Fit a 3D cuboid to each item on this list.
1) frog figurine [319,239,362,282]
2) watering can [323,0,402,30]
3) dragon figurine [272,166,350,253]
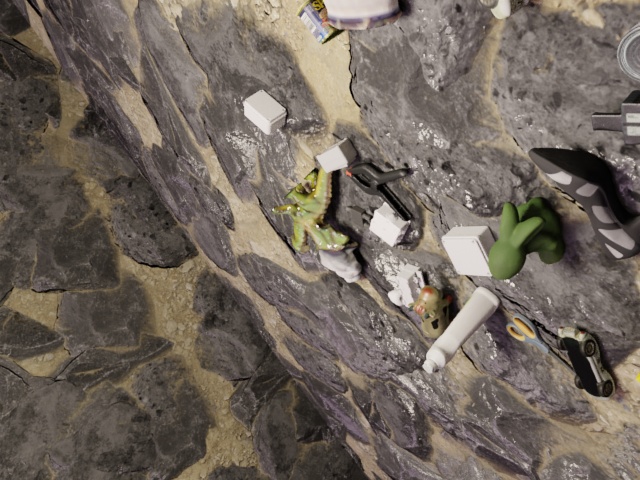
[{"bbox_3d":[0.067,0.075,1.657,0.137,0.125,0.156,8,121,28],"label":"frog figurine"},{"bbox_3d":[0.031,-0.514,0.978,0.349,0.106,0.219,14,136,30],"label":"watering can"},{"bbox_3d":[0.005,-0.078,1.548,0.242,0.124,0.404,51,139,-3],"label":"dragon figurine"}]
